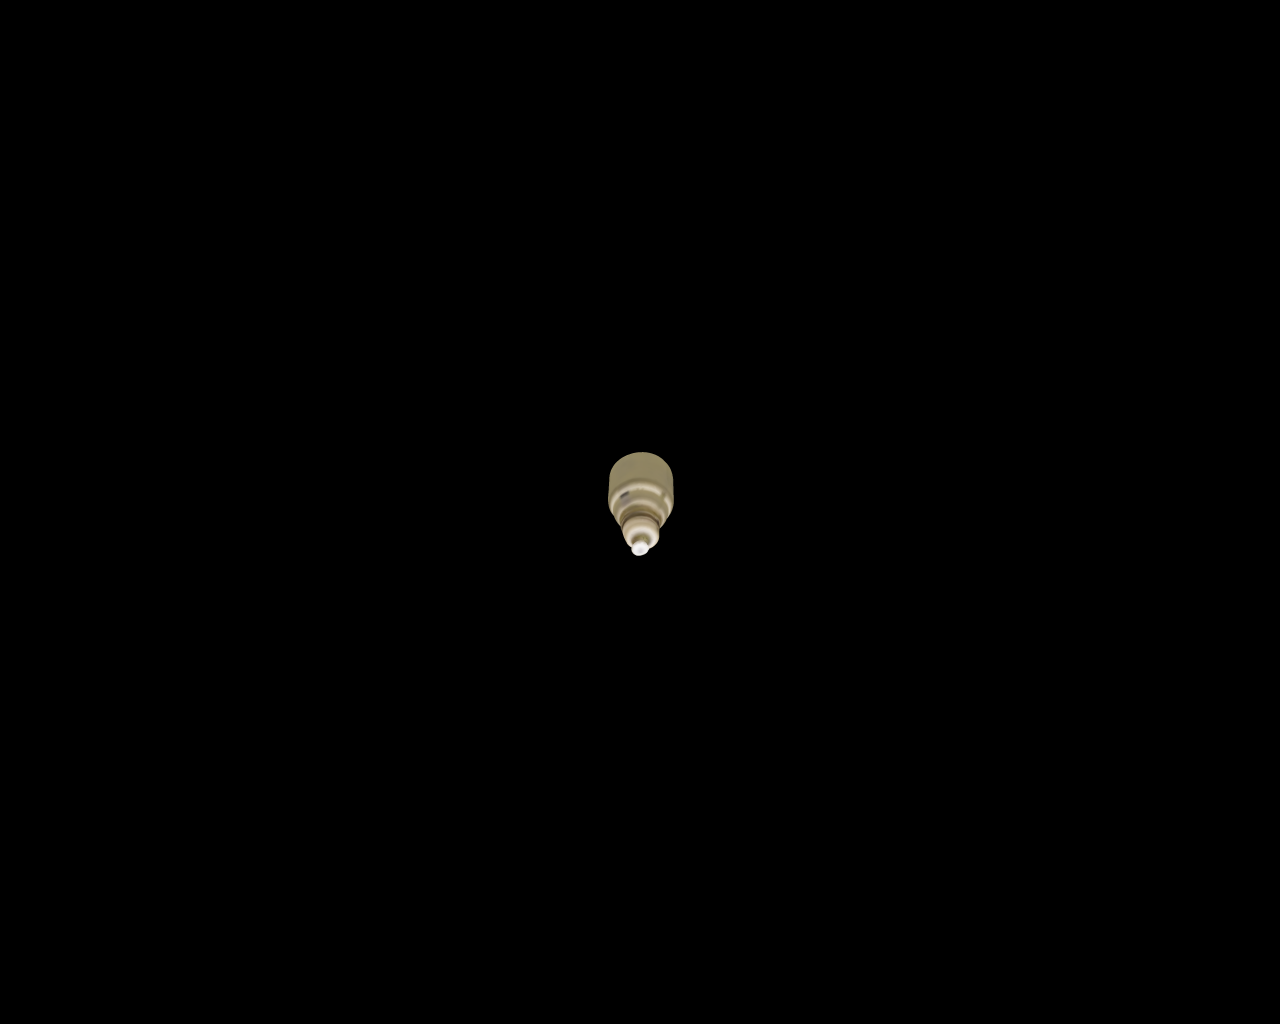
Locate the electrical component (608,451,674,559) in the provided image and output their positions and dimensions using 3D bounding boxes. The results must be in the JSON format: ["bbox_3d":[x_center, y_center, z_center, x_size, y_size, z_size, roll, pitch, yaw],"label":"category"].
[{"bbox_3d":[0.001,-0.003,0.650,0.040,0.040,0.078,0,41,0],"label":"electrical component"}]
